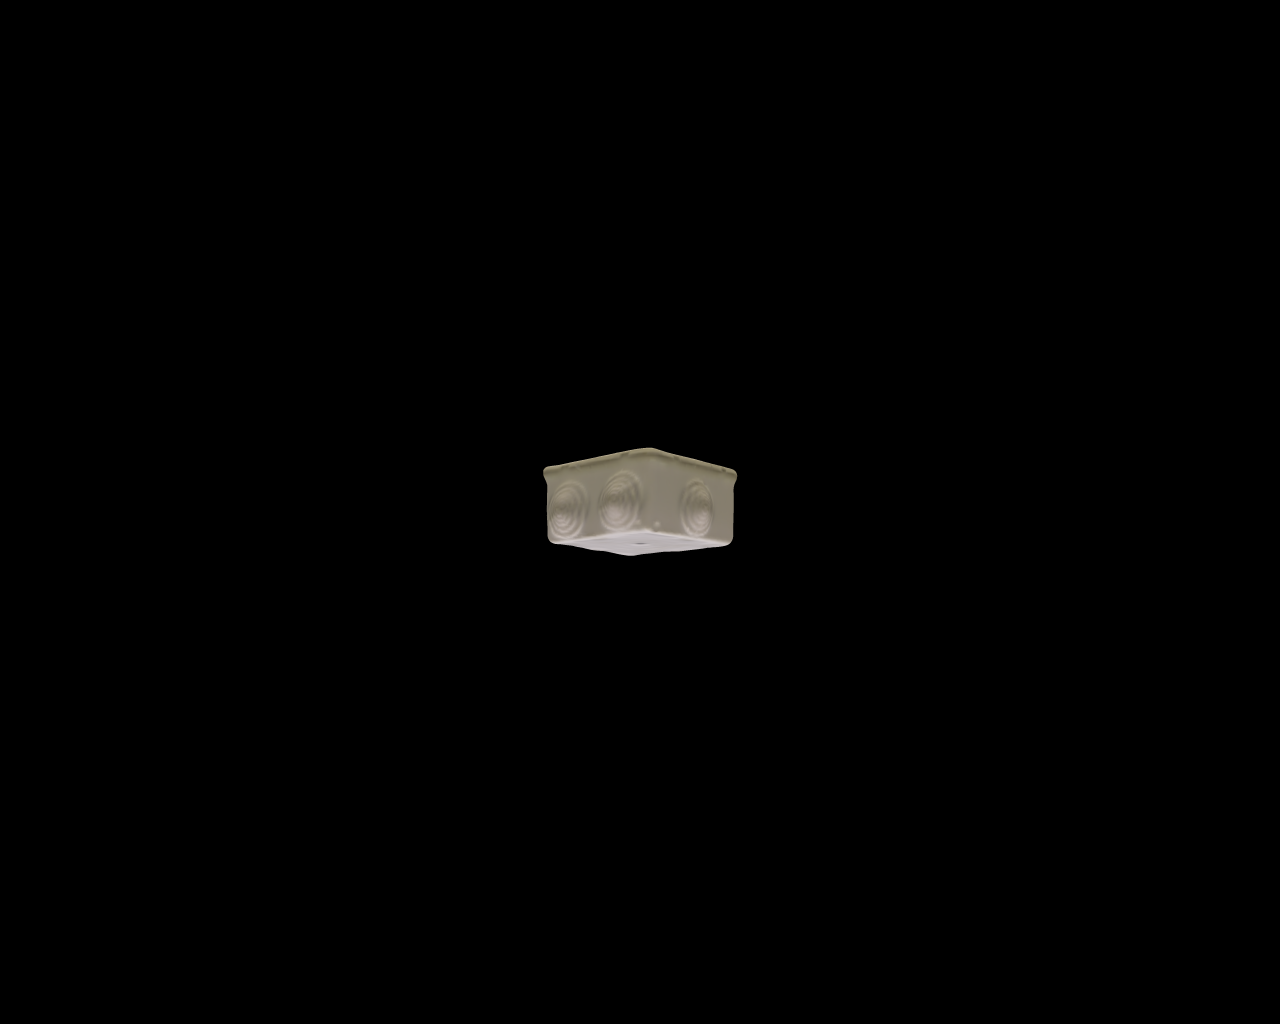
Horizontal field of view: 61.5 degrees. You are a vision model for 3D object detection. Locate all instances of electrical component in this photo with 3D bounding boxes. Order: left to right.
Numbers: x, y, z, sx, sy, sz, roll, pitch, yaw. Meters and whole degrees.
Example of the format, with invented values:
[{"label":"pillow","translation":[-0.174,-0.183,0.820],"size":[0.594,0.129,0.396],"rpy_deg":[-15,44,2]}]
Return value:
[{"label":"electrical component","translation":[0.001,-0.003,0.650],"size":[0.099,0.048,0.100],"rpy_deg":[-8,-13,39]}]
